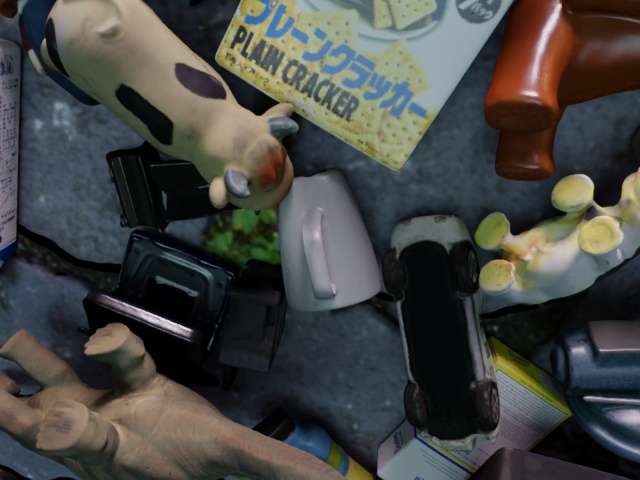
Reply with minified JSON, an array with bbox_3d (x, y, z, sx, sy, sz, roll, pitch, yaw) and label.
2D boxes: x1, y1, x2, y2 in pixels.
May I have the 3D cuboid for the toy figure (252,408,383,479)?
[{"bbox_3d":[0.008,0.245,0.539,0.089,0.082,0.180,-34,101,16],"label":"toy figure"}]

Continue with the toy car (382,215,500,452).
[{"bbox_3d":[0.103,0.079,0.451,0.074,0.056,0.201,-8,95,26],"label":"toy car"}]

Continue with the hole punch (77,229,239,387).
[{"bbox_3d":[-0.143,0.064,0.494,0.142,0.092,0.115,20,142,-4],"label":"hole punch"}]

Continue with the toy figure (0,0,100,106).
[{"bbox_3d":[-0.213,-0.177,0.413,0.154,0.064,0.058,54,145,-9],"label":"toy figure"}]

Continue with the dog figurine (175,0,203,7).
[{"bbox_3d":[-0.144,-0.274,0.343,0.219,0.108,0.191,43,111,-7],"label":"dog figurine"}]

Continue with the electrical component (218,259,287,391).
[{"bbox_3d":[-0.060,0.085,0.487,0.048,0.075,0.119,11,108,4],"label":"electrical component"}]

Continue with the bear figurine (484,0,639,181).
[{"bbox_3d":[0.217,-0.104,0.338,0.196,0.120,0.132,11,78,22],"label":"bear figurine"}]

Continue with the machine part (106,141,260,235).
[{"bbox_3d":[-0.114,-0.048,0.463,0.139,0.039,0.084,-1,106,9],"label":"machine part"}]

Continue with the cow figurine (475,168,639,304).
[{"bbox_3d":[0.208,-0.002,0.399,0.098,0.068,0.167,25,139,-37],"label":"cow figurine"}]

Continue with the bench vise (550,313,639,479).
[{"bbox_3d":[0.302,0.126,0.441,0.224,0.129,0.240,-12,130,2],"label":"bench vise"}]

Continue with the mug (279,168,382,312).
[{"bbox_3d":[-0.001,-0.001,0.434,0.081,0.109,0.107,-11,97,14],"label":"mug"}]

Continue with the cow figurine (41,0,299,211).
[{"bbox_3d":[-0.093,-0.093,0.372,0.194,0.127,0.085,42,83,-24],"label":"cow figurine"}]

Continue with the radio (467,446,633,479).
[{"bbox_3d":[0.237,0.247,0.432,0.230,0.073,0.131,12,141,9],"label":"radio"}]

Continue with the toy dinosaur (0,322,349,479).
[{"bbox_3d":[-0.146,0.167,0.457,0.472,0.105,0.198,0,136,35],"label":"toy dinosaur"}]
